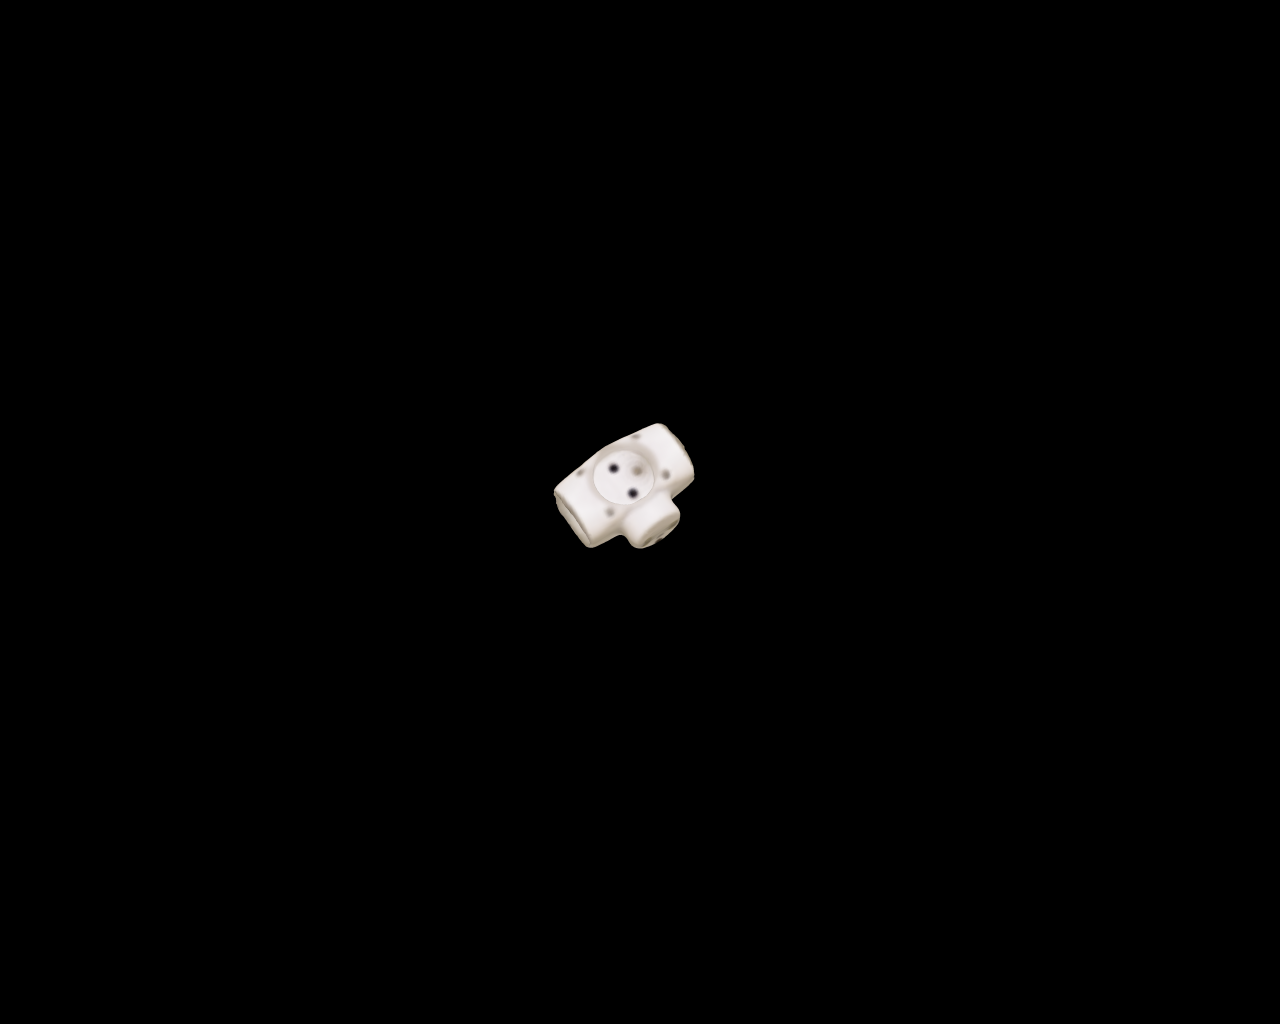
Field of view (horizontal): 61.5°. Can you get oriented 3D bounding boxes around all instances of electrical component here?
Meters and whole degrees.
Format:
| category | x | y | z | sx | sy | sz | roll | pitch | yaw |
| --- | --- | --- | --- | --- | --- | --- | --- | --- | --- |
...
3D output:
| category | x | y | z | sx | sy | sz | roll | pitch | yaw |
| --- | --- | --- | --- | --- | --- | --- | --- | --- | --- |
| electrical component | 0.001 | -0.003 | 0.650 | 0.077 | 0.079 | 0.044 | -33 | -16 | -11 |
